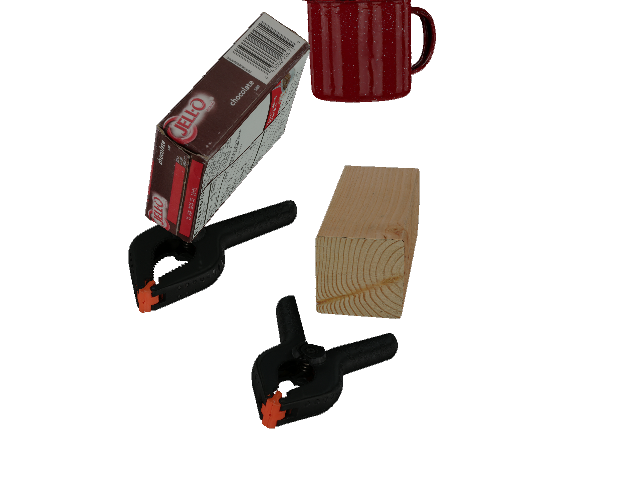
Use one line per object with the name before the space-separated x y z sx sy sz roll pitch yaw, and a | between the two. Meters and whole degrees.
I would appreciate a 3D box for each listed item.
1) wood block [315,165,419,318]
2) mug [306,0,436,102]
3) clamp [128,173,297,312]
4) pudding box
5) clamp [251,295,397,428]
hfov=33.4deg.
wood block | 0.055 -0.004 1.162 0.091 0.090 0.206 4 25 8
mug | 0.042 -0.158 0.864 0.117 0.081 0.093 -11 18 -29
clamp | -0.139 -0.005 1.068 0.165 0.036 0.209 20 40 17
pudding box | -0.055 -0.065 0.628 0.039 0.113 0.090 34 -33 7
clamp | -0.018 0.104 0.945 0.120 0.039 0.171 19 28 25
